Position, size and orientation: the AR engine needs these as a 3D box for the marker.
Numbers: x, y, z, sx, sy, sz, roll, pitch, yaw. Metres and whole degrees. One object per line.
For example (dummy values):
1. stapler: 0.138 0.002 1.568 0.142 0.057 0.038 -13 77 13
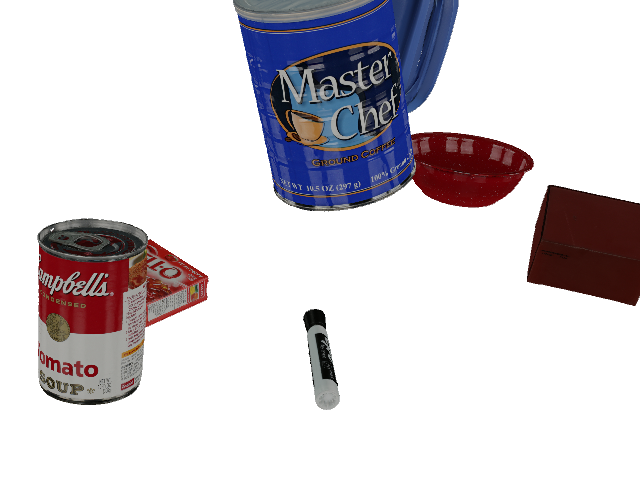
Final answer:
1. marker: 0.000 0.093 0.866 0.020 0.020 0.121 0 29 -6

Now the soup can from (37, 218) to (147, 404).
1. soup can: -0.147 0.045 0.683 0.068 0.102 0.068 5 20 -2

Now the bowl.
1. bowl: 0.170 -0.081 1.276 0.162 0.055 0.162 5 22 -2

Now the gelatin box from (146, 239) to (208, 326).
1. gelatin box: -0.159 0.037 0.978 0.073 0.030 0.089 -23 40 -39

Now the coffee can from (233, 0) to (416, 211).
1. coffee can: 0.005 -0.105 0.718 0.103 0.140 0.103 -8 30 5

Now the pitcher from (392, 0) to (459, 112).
1. pitcher: 0.046 -0.181 1.080 0.145 0.243 0.149 12 18 -1

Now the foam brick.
1. foam brick: 0.188 0.003 0.740 0.078 0.051 0.053 13 -36 7
